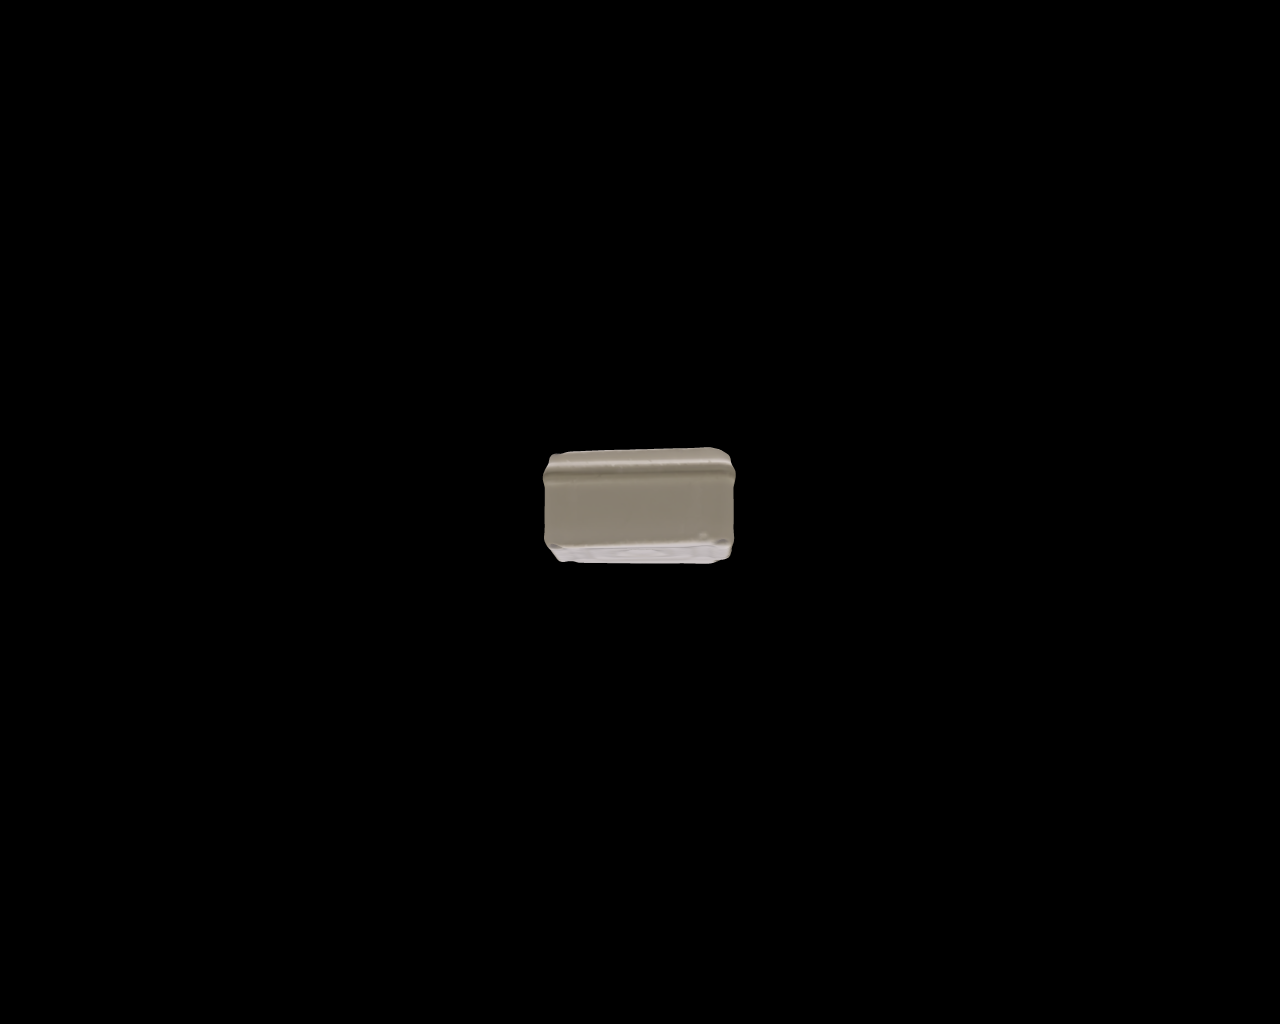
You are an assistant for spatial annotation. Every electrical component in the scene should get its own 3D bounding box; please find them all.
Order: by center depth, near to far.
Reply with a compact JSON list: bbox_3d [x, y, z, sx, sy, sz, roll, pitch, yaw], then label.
[{"bbox_3d":[0.001,-0.003,0.650,0.113,0.057,0.078,0,-11,2],"label":"electrical component"}]
